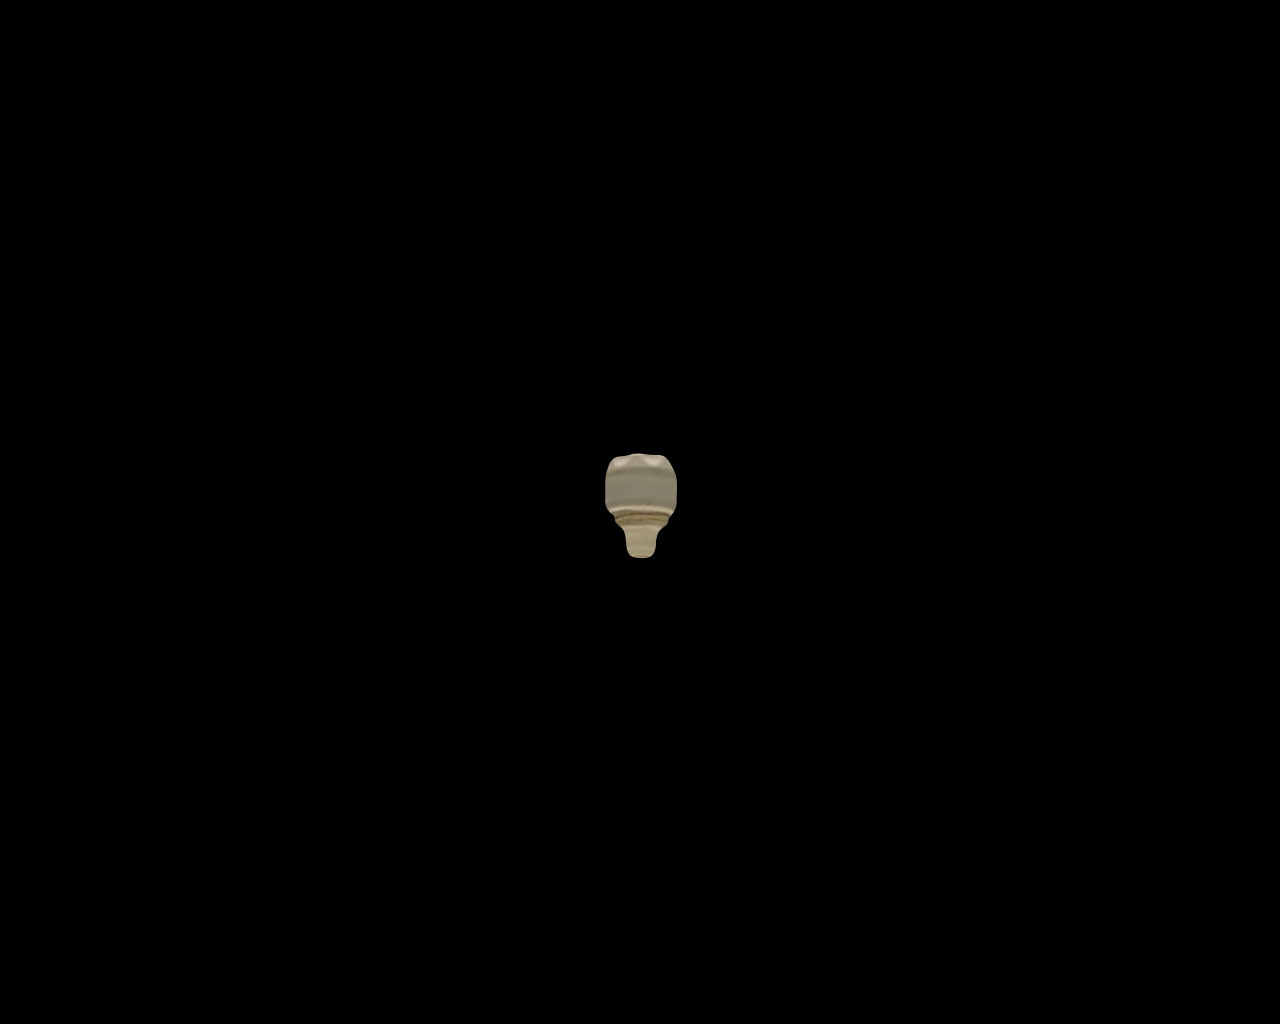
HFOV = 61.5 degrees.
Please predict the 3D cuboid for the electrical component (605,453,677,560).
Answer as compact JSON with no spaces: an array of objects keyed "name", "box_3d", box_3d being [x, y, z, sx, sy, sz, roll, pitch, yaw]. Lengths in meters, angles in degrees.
[{"name":"electrical component","box_3d":[0.001,-0.003,0.650,0.043,0.062,0.043,0,-10,0]}]
